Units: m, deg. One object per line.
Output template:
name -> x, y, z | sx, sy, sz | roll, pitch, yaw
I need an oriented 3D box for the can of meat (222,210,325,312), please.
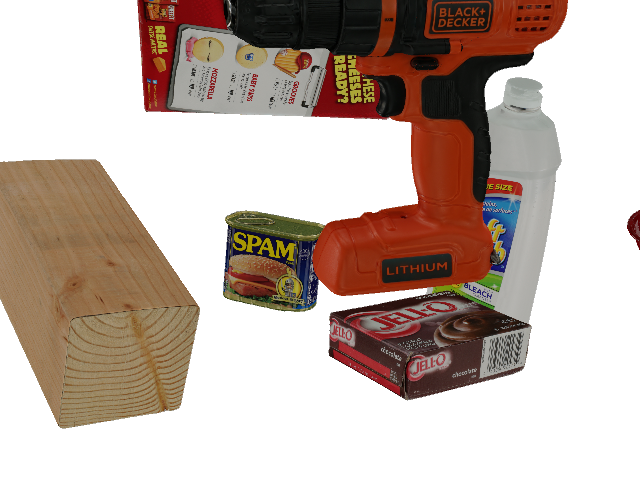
can of meat -> -0.049, 0.022, 1.089 | 0.102, 0.084, 0.057 | 11, 16, 19

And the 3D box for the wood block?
wood block -> -0.173, 0.029, 0.770 | 0.090, 0.091, 0.206 | -4, 33, -31

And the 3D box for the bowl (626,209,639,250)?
bowl -> 0.407, 0.010, 1.132 | 0.162, 0.055, 0.162 | -3, 23, 1

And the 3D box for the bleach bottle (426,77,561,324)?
bleach bottle -> 0.150, -0.022, 0.930 | 0.103, 0.251, 0.067 | 28, 37, 34

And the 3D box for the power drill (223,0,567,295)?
power drill -> 0.037, -0.063, 0.585 | 0.184, 0.188, 0.057 | -4, 30, -13

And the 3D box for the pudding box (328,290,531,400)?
pudding box -> 0.075, 0.070, 0.746 | 0.113, 0.039, 0.090 | -6, 18, -34

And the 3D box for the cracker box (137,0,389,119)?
cracker box -> -0.041, -0.184, 0.880 | 0.213, 0.072, 0.164 | 1, -41, -5
